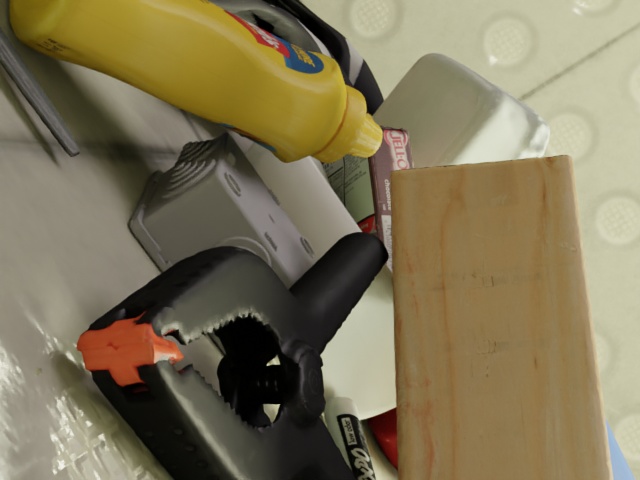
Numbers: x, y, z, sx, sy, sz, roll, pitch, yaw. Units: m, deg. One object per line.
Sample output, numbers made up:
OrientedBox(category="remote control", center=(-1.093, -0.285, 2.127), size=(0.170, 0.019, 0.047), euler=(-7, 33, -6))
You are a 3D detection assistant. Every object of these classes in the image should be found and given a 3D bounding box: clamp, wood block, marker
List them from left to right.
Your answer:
OrientedBox(category="clamp", center=(-0.016, 0.048, 0.418), size=(0.209, 0.036, 0.164), euler=(37, 48, -55))
OrientedBox(category="marker", center=(0.020, 0.124, 0.539), size=(0.020, 0.020, 0.121), euler=(53, 11, -30))
OrientedBox(category="wood block", center=(0.083, 0.074, 0.495), size=(0.091, 0.090, 0.206), euler=(68, 20, -59))

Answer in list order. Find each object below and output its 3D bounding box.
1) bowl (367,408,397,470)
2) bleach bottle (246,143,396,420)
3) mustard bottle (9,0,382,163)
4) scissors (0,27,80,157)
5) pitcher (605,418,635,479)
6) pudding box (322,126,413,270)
OrientedBox(category="bowl", center=(0.072, 0.083, 0.653), size=(0.055, 0.162, 0.162), euler=(16, 29, -24))
OrientedBox(category="bleach bottle", center=(-0.005, 0.001, 0.686), size=(0.251, 0.068, 0.102), euler=(-115, -178, -60))
OrientedBox(category="mustard bottle", center=(-0.048, -0.083, 0.511), size=(0.191, 0.058, 0.096), euler=(23, 10, -31))
OrientedBox(category="scissors", center=(-0.158, -0.128, 0.438), size=(0.201, 0.016, 0.096), euler=(54, 10, -23))
OrientedBox(category="pitcher", center=(0.198, 0.221, 0.838), size=(0.148, 0.145, 0.243), euler=(-21, 81, -46))
OrientedBox(category="pudding box", center=(0.032, -0.012, 0.745), size=(0.090, 0.039, 0.113), euler=(145, -56, -59))
